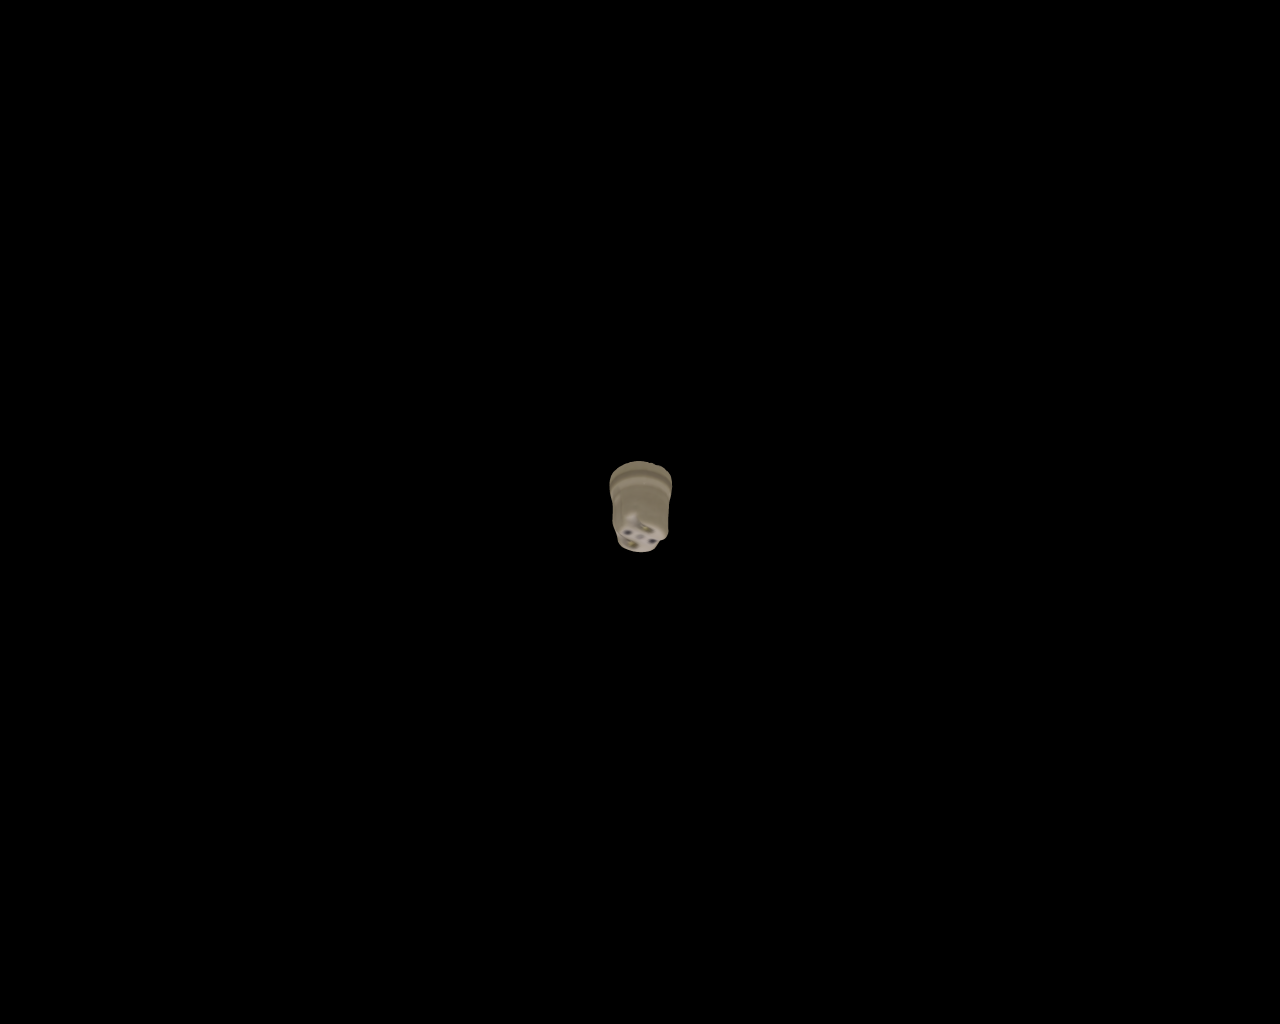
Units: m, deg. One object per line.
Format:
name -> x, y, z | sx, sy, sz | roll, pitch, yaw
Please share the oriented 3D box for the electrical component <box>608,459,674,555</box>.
electrical component -> 0.001, -0.003, 0.650 | 0.040, 0.046, 0.040 | 0, -36, 0
